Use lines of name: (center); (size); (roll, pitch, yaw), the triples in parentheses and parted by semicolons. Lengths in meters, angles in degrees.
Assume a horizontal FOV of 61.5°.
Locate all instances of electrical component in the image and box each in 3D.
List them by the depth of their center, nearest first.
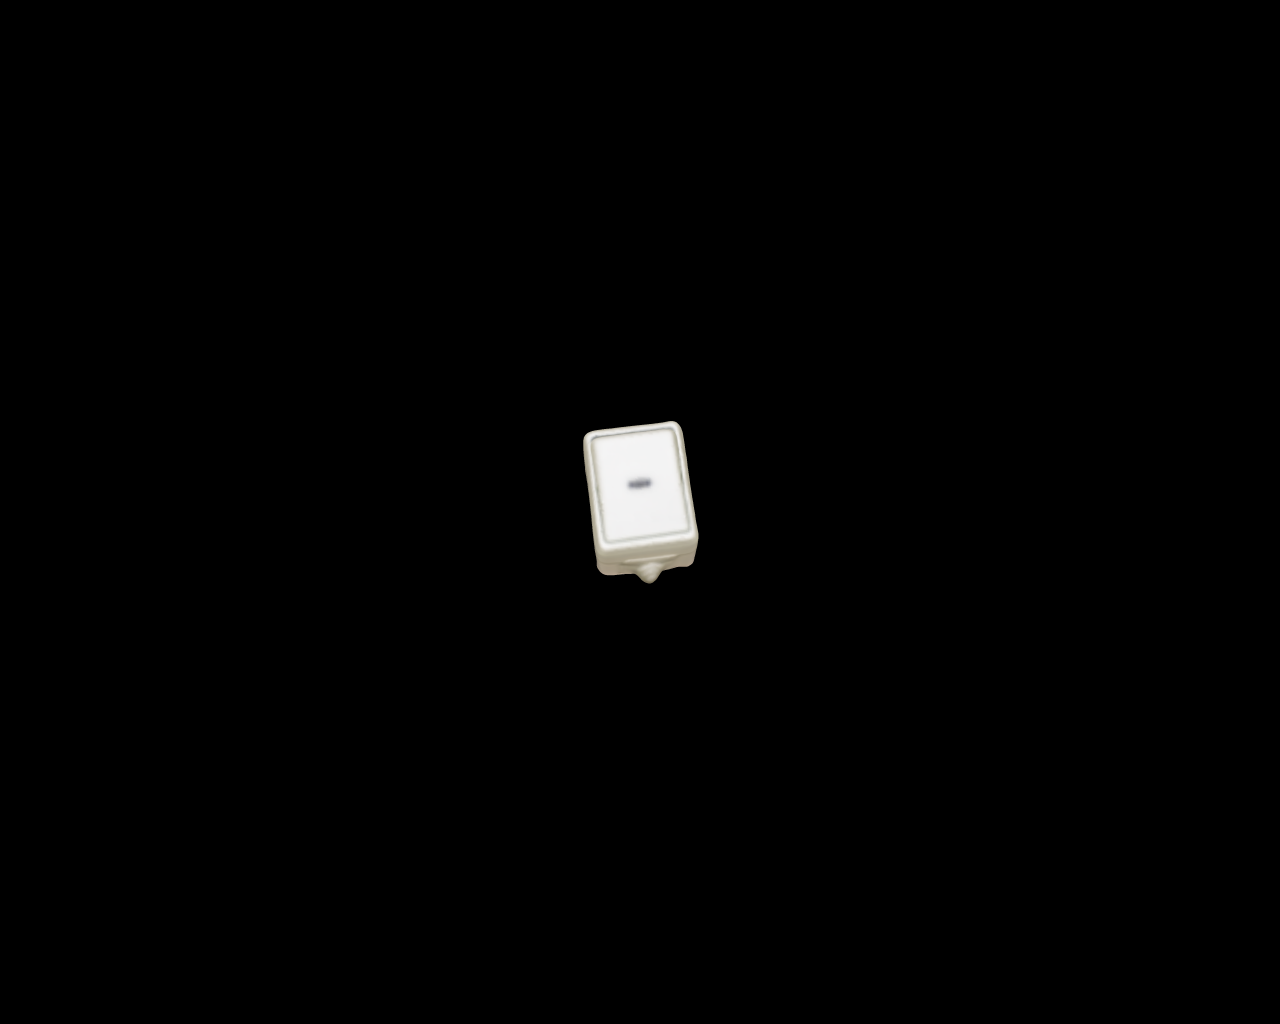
electrical component: (0.001, -0.003, 0.650); (0.062, 0.096, 0.061); (-7, -19, -2)
